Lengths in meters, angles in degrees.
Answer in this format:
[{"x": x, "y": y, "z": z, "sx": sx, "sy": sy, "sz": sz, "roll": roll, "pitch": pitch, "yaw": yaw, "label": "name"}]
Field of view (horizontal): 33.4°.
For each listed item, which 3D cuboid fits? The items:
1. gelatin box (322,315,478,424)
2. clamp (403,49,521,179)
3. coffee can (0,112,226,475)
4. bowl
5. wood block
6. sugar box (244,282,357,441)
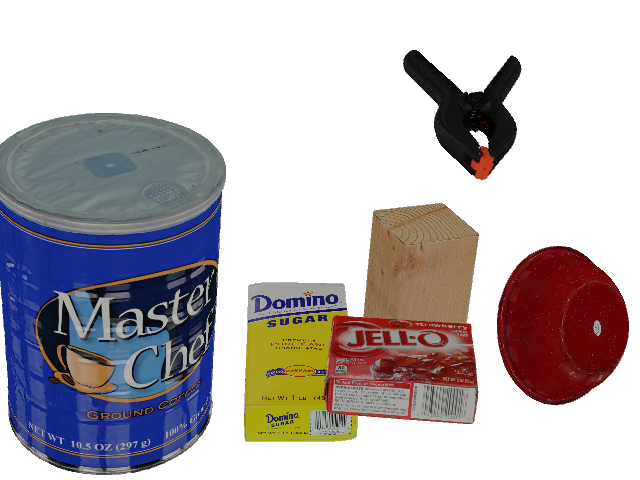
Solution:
[{"x": 0.048, "y": 0.076, "z": 0.645, "sx": 0.089, "sy": 0.030, "sz": 0.073, "roll": 4, "pitch": 25, "yaw": 3, "label": "gelatin box"}, {"x": 0.137, "y": -0.131, "z": 1.041, "sx": 0.120, "sy": 0.039, "sz": 0.171, "roll": 4, "pitch": 45, "yaw": 4, "label": "clamp"}, {"x": -0.099, "y": 0.024, "z": 0.507, "sx": 0.103, "sy": 0.140, "sz": 0.103, "roll": 5, "pitch": 31, "yaw": -3, "label": "coffee can"}, {"x": 0.254, "y": 0.086, "z": 1.061, "sx": 0.161, "sy": 0.162, "sz": 0.055, "roll": 0, "pitch": -1, "yaw": -31, "label": "bowl"}, {"x": 0.106, "y": 0.073, "z": 1.193, "sx": 0.090, "sy": 0.206, "sz": 0.090, "roll": -7, "pitch": 28, "yaw": -20, "label": "wood block"}, {"x": -0.019, "y": 0.101, "z": 0.932, "sx": 0.093, "sy": 0.048, "sz": 0.176, "roll": 0, "pitch": 34, "yaw": -4, "label": "sugar box"}]
